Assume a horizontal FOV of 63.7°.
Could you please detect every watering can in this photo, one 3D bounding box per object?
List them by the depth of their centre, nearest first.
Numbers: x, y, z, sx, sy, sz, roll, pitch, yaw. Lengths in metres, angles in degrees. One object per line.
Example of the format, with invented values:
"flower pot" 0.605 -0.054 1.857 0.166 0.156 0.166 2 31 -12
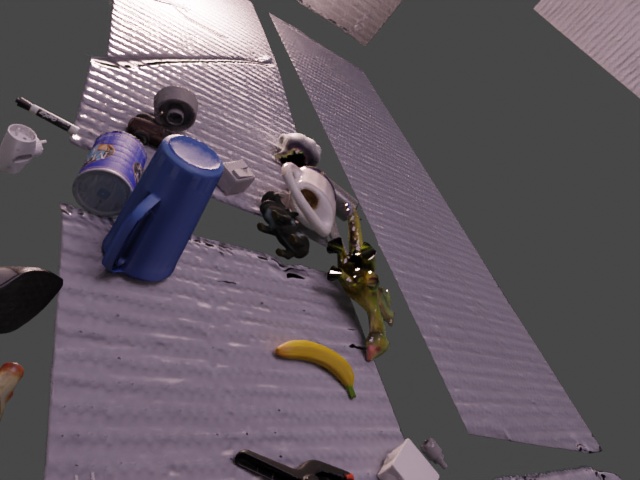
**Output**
"watering can" 0.004 -0.069 1.376 0.344 0.103 0.228 55 17 -18

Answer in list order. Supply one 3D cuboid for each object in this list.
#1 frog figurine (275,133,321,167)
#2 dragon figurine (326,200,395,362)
"frog figurine" -0.060 -0.286 1.569 0.137 0.120 0.163 18 45 -6
"dragon figurine" 0.119 0.103 1.274 0.421 0.121 0.238 -86 153 -47
